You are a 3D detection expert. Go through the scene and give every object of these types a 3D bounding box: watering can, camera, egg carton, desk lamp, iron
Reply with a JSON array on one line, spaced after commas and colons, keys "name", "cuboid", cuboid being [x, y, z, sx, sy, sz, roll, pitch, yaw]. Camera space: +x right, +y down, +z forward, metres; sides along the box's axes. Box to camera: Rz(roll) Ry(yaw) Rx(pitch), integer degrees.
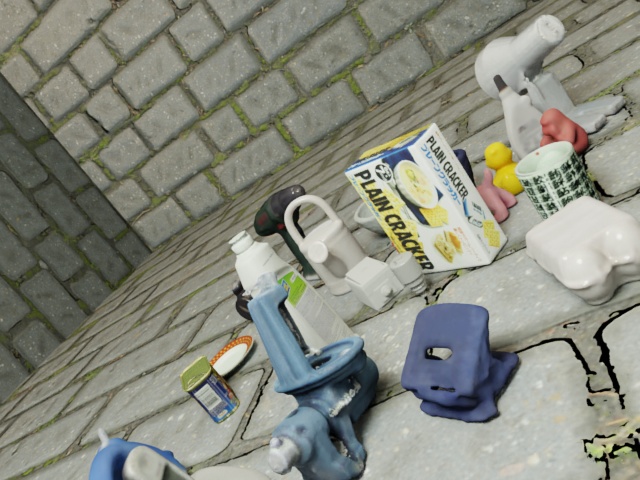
[{"name": "watering can", "cuboid": [0.012, 0.003, 1.074, 0.101, 0.194, 0.172, -38, 16, -7]}, {"name": "camera", "cuboid": [-0.147, 0.112, 1.278, 0.142, 0.101, 0.137, -24, 19, 38]}, {"name": "egg carton", "cuboid": [0.304, 0.008, 0.654, 0.107, 0.069, 0.150, -35, 15, 6]}, {"name": "desk lamp", "cuboid": [0.410, -0.297, 1.053, 0.118, 0.214, 0.202, -42, 16, -18]}, {"name": "iron", "cuboid": [-0.250, 0.342, 0.741, 0.119, 0.141, 0.257, -39, 15, -8]}]

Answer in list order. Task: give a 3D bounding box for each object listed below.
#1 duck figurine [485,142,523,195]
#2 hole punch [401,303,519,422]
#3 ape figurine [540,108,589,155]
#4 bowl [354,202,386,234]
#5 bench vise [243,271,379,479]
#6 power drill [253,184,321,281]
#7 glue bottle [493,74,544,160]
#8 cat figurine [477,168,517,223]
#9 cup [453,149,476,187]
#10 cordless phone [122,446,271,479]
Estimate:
[{"name": "duck figurine", "cuboid": [0.319, -0.128, 0.996, 0.077, 0.086, 0.104, -29, 17, 24]}, {"name": "hole punch", "cuboid": [0.141, 0.129, 0.613, 0.101, 0.091, 0.108, -46, 18, -32]}, {"name": "ape figurine", "cuboid": [0.399, -0.178, 0.956, 0.076, 0.092, 0.078, -33, 16, 13]}, {"name": "bowl", "cuboid": [0.157, -0.063, 1.180, 0.167, 0.075, 0.167, -33, 16, 11]}, {"name": "bench vise", "cuboid": [-0.014, 0.149, 0.647, 0.121, 0.220, 0.207, -32, 16, 15]}, {"name": "power drill", "cuboid": [-0.047, -0.015, 1.228, 0.076, 0.209, 0.229, -46, 18, -30]}, {"name": "glue bottle", "cuboid": [0.357, -0.221, 1.021, 0.078, 0.173, 0.037, -33, 16, 12]}, {"name": "cat figurine", "cuboid": [0.242, -0.079, 0.958, 0.127, 0.118, 0.067, -21, 22, 45]}, {"name": "cup", "cuboid": [0.241, -0.103, 1.076, 0.117, 0.095, 0.092, -27, 18, 30]}, {"name": "cordless phone", "cuboid": [-0.128, 0.267, 0.613, 0.094, 0.185, 0.147, -37, 15, -1]}]
